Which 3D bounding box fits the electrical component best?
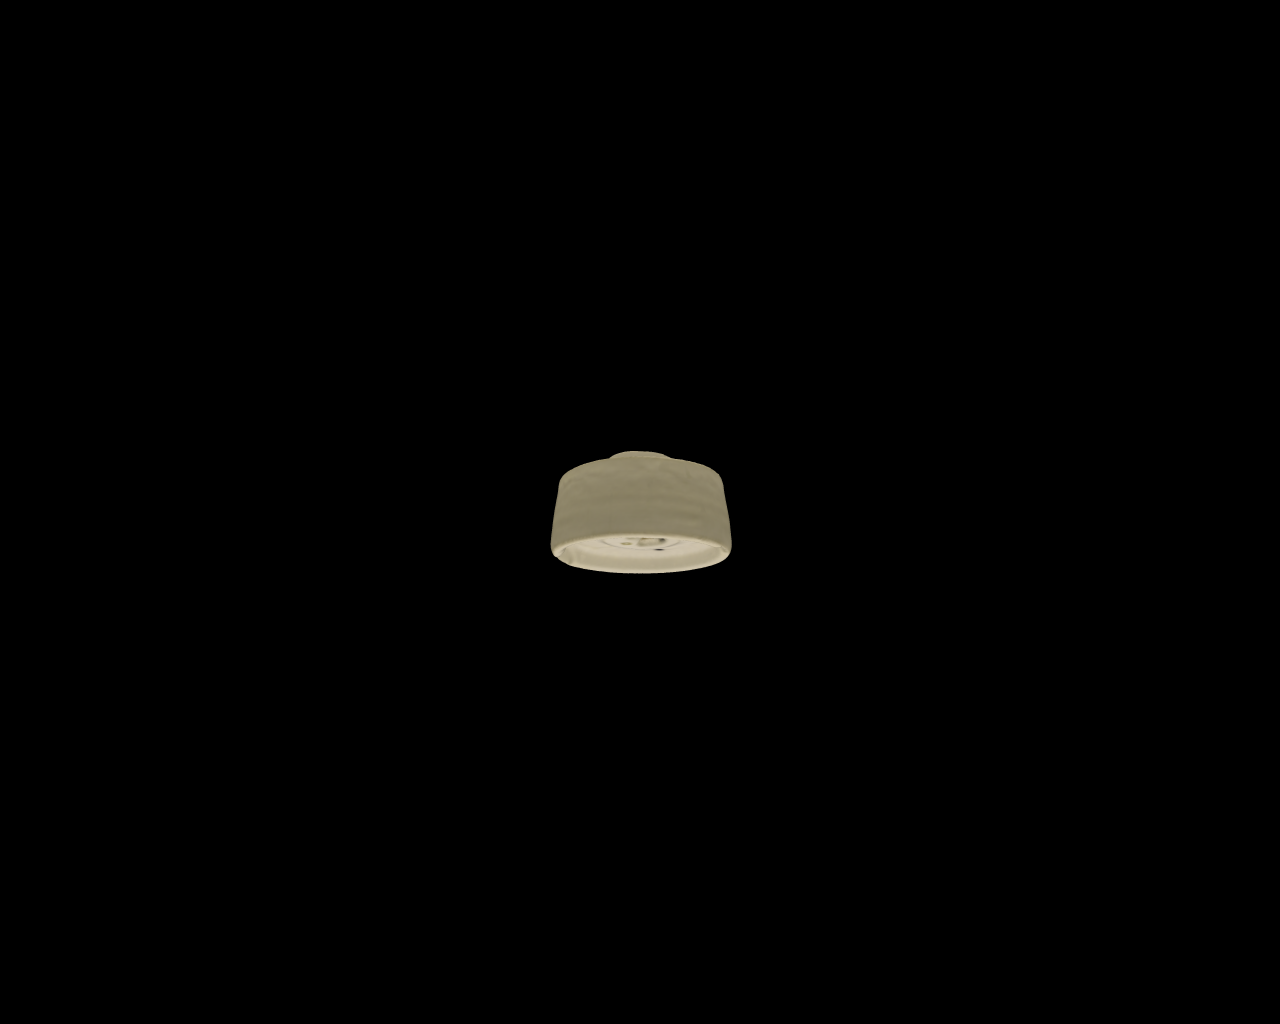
[{"bbox_3d":[0.001,-0.003,0.650,0.108,0.060,0.108,0,-15,0],"label":"electrical component"}]
